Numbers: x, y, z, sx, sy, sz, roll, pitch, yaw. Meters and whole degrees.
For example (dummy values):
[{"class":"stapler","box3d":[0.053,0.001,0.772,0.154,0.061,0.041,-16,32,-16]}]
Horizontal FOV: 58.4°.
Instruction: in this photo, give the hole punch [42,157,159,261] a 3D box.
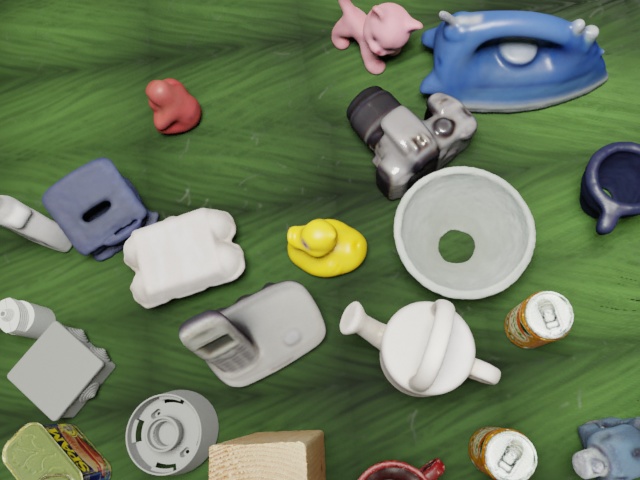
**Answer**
[{"class":"hole punch","box3d":[-0.287,-0.040,0.754,0.109,0.091,0.101,-35,74,-5]}]

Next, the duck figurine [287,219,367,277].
[{"class":"duck figurine","box3d":[0.007,0.003,0.720,0.104,0.086,0.077,6,75,6]}]

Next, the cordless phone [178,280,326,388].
[{"class":"cordless phone","box3d":[-0.075,0.098,0.648,0.147,0.185,0.094,-31,74,-4]}]

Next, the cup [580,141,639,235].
[{"class":"cup","box3d":[0.354,-0.050,0.702,0.091,0.095,0.118,24,78,11]}]

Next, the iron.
[{"class":"iron","box3d":[0.262,-0.248,0.741,0.258,0.141,0.119,2,74,5]}]

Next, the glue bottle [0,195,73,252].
[{"class":"glue bottle","box3d":[-0.380,-0.030,0.716,0.078,0.173,0.037,21,77,10]}]

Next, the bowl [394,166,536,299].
[{"class":"bowl","box3d":[0.174,-0.002,0.714,0.167,0.075,0.167,-1,74,4]}]

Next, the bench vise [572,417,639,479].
[{"class":"bench vise","box3d":[0.370,0.209,0.562,0.207,0.220,0.121,-33,74,-5]}]

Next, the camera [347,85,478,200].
[{"class":"camera","box3d":[0.110,-0.149,0.747,0.143,0.101,0.136,-37,75,-6]}]

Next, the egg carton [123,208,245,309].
[{"class":"egg carton","box3d":[-0.175,0.021,0.739,0.150,0.069,0.107,-19,74,-1]}]

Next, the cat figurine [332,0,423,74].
[{"class":"cat figurine","box3d":[0.074,-0.293,0.781,0.127,0.118,0.067,39,81,14]}]

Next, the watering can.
[{"class":"watering can","box3d":[0.108,0.118,0.623,0.172,0.194,0.101,-2,74,5]}]

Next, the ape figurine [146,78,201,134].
[{"class":"ape figurine","box3d":[-0.209,-0.190,0.789,0.076,0.092,0.078,23,77,11]}]
